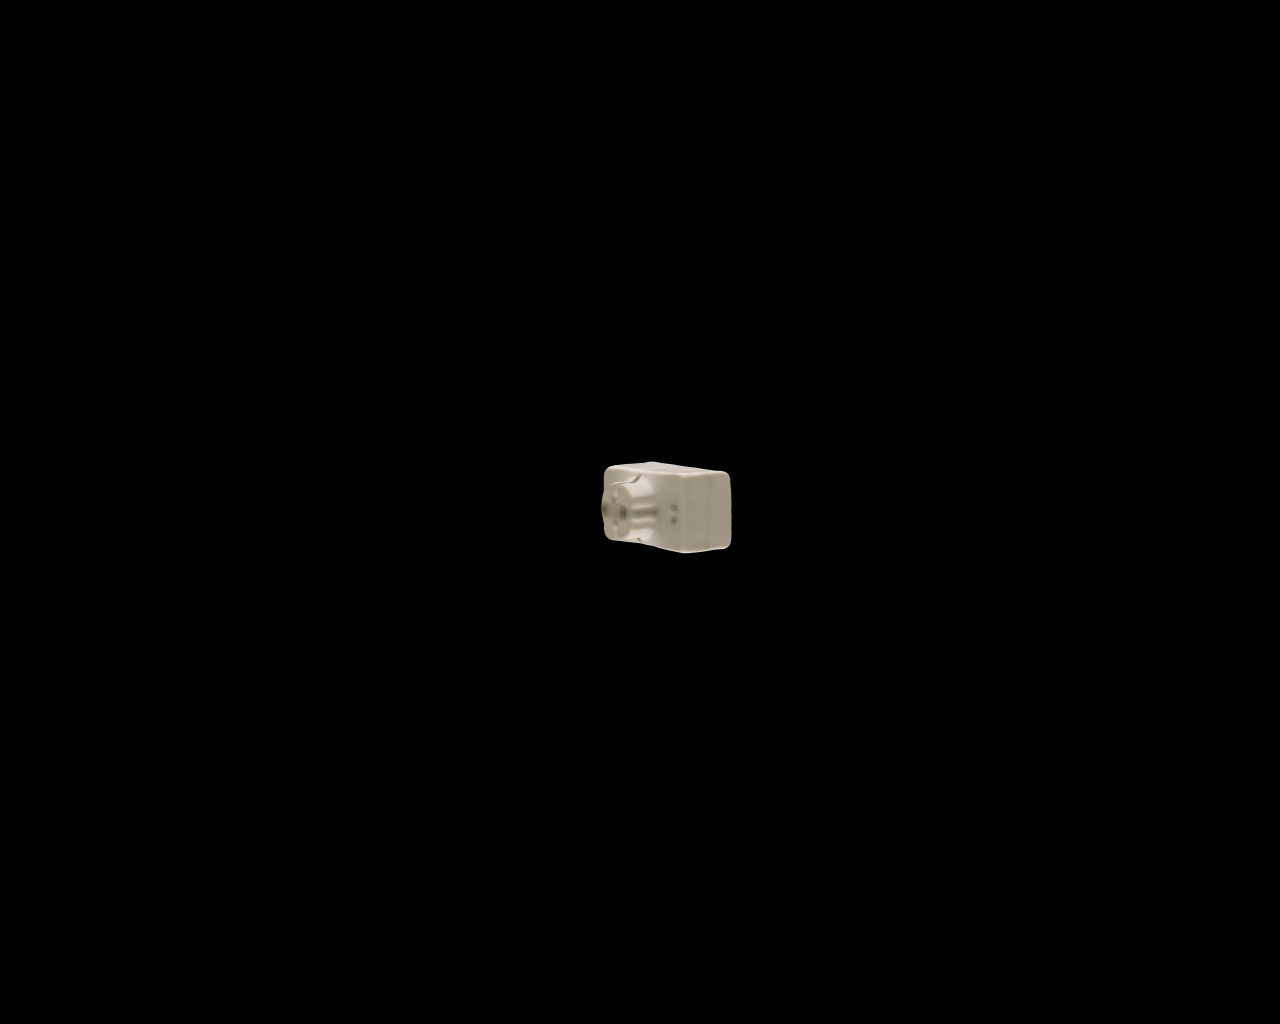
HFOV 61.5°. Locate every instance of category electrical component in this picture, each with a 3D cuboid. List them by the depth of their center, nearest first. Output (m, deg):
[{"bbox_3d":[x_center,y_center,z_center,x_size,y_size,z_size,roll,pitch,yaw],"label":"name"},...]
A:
[{"bbox_3d":[0.001,-0.003,0.650,0.076,0.047,0.083,-5,9,-35],"label":"electrical component"}]
